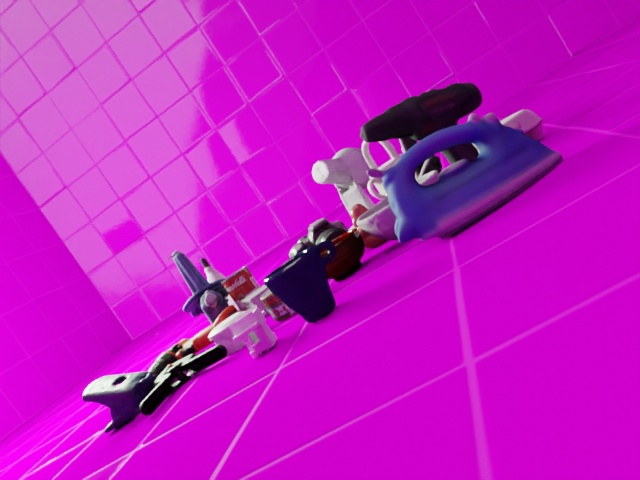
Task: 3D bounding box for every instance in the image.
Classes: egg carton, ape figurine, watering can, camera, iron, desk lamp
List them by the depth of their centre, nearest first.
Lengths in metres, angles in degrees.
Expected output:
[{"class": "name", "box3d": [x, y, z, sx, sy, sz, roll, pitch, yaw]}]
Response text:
[{"class": "iron", "box3d": [0.200, -0.104, 0.825, 0.258, 0.141, 0.118, -33, 5, 7]}, {"class": "egg carton", "box3d": [0.355, -0.190, 1.108, 0.150, 0.069, 0.107, -35, 5, -17]}, {"class": "ape figurine", "box3d": [0.092, -0.030, 1.121, 0.078, 0.092, 0.076, -38, 6, -40]}, {"class": "camera", "box3d": [0.007, 0.011, 1.224, 0.143, 0.101, 0.136, -34, 5, -9]}, {"class": "watering can", "box3d": [0.171, -0.167, 1.362, 0.100, 0.194, 0.173, -30, 6, 36]}, {"class": "desk lamp", "box3d": [0.077, -0.127, 1.476, 0.117, 0.213, 0.204, -30, 6, 35]}]

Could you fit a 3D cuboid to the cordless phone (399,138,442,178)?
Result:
[{"class": "cordless phone", "box3d": [0.202, -0.168, 1.217, 0.094, 0.185, 0.148, -32, 5, 14]}]

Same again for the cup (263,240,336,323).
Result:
[{"class": "cup", "box3d": [-0.010, 0.063, 0.830, 0.118, 0.095, 0.091, -35, 5, -19]}]

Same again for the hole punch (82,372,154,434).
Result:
[{"class": "hole punch", "box3d": [-0.353, 0.274, 1.032, 0.101, 0.091, 0.108, -33, 5, 5]}]

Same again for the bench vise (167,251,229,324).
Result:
[{"class": "bench vise", "box3d": [-0.260, 0.108, 1.313, 0.122, 0.220, 0.207, -37, 6, -32]}]

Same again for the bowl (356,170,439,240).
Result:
[{"class": "bowl", "box3d": [0.152, -0.048, 1.004, 0.167, 0.075, 0.167, -33, 5, 3]}]

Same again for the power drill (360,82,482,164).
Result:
[{"class": "power drill", "box3d": [0.214, -0.173, 1.034, 0.230, 0.208, 0.075, -34, 5, -10]}]

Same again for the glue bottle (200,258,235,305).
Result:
[{"class": "glue bottle", "box3d": [-0.266, 0.121, 1.521, 0.078, 0.173, 0.037, -30, 6, 34]}]
